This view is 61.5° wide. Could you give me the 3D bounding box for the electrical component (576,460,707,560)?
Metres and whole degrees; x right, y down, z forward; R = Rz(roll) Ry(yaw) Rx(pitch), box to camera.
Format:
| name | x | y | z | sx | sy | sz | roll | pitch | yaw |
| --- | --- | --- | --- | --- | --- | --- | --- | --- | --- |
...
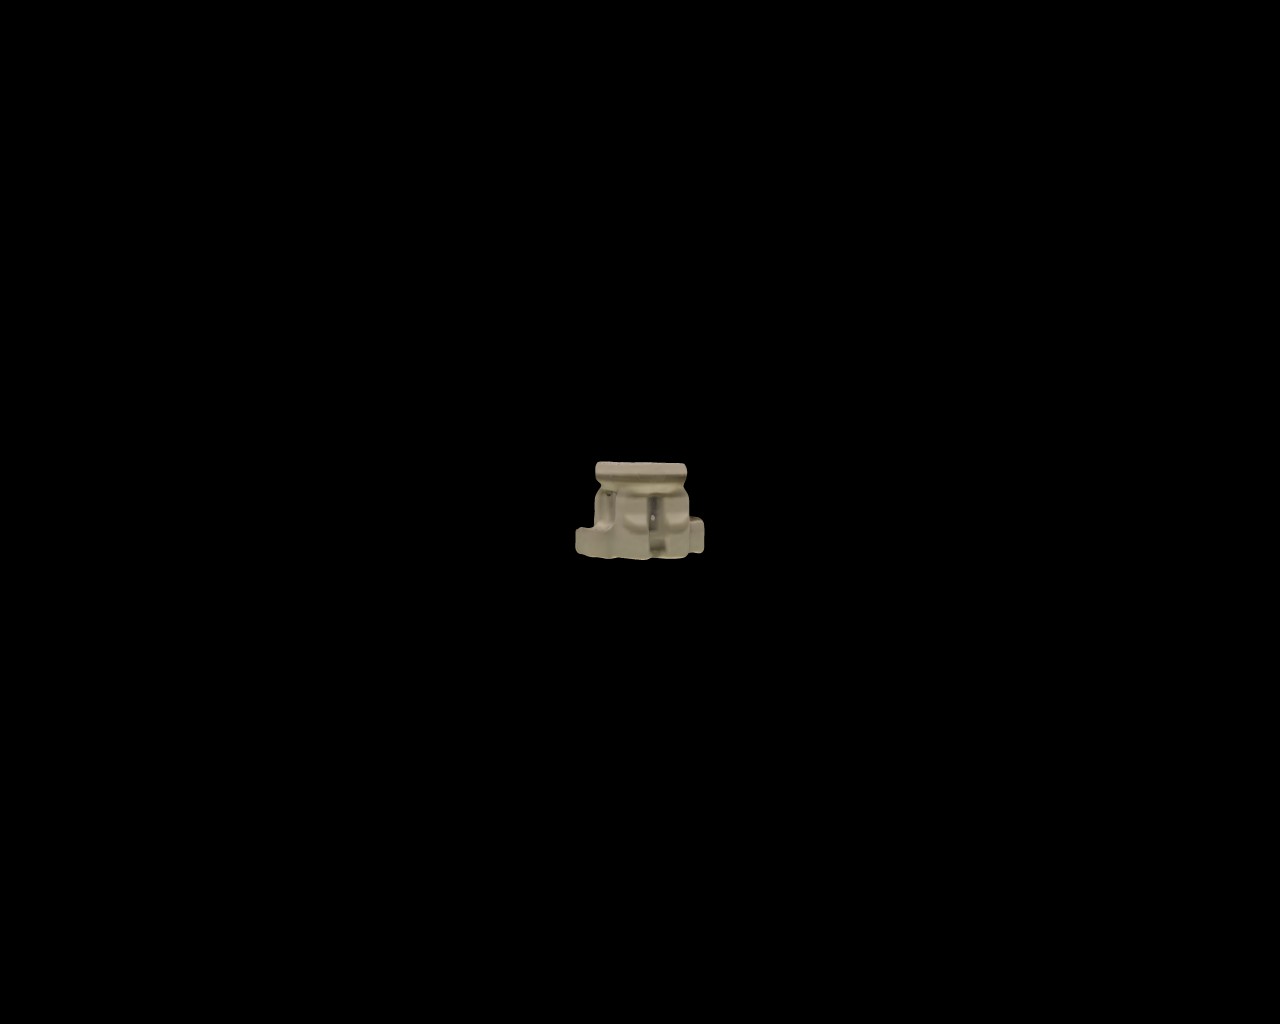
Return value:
| name | x | y | z | sx | sy | sz | roll | pitch | yaw |
| --- | --- | --- | --- | --- | --- | --- | --- | --- | --- |
| electrical component | 0.001 | -0.003 | 0.650 | 0.078 | 0.057 | 0.058 | -2 | 4 | -23 |
